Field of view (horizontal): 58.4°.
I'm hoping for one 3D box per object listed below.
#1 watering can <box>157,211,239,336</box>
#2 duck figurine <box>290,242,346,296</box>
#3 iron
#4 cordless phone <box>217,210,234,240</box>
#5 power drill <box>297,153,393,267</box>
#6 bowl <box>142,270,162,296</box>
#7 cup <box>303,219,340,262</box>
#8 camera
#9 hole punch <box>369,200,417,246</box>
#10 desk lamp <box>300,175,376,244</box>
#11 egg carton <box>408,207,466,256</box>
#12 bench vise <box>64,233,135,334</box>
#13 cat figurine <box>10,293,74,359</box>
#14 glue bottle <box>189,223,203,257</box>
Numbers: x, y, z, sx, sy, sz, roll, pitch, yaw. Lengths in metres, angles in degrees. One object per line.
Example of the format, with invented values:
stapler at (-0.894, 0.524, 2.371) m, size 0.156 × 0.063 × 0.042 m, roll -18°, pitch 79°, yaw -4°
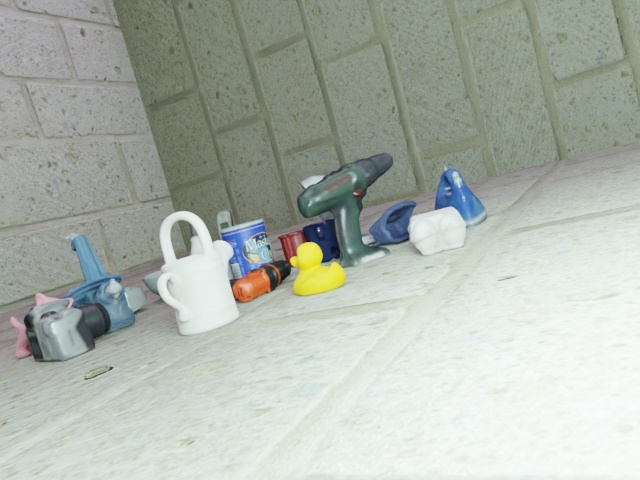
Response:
watering can at (-0.205, 0.047, 0.944) m, size 0.101 × 0.194 × 0.173 m, roll -15°, pitch 5°, yaw 6°
duck figurine at (-0.009, 0.046, 0.991) m, size 0.104 × 0.086 × 0.078 m, roll -11°, pitch 6°, yaw 40°
iron at (0.329, -0.109, 1.370) m, size 0.118 × 0.141 × 0.258 m, roll -15°, pitch 5°, yaw 6°
cordless phone at (-0.239, -0.005, 1.701) m, size 0.147 × 0.185 × 0.094 m, roll -13°, pitch 6°, yaw 24°
power drill at (0.074, -0.058, 1.192) m, size 0.230 × 0.208 × 0.075 m, roll -17°, pitch 5°, yaw -21°
bowl at (-0.370, 0.108, 1.488) m, size 0.167 × 0.075 × 0.167 m, roll -15°, pitch 5°, yaw 2°
cup at (0.012, 0.005, 1.340) m, size 0.091 × 0.095 × 0.118 m, roll -15°, pitch 5°, yaw 6°
camera at (-0.461, 0.156, 1.066) m, size 0.142 × 0.101 × 0.137 m, roll -11°, pitch 7°, yaw 43°
hole punch at (0.174, -0.039, 1.358) m, size 0.109 × 0.091 × 0.100 m, roll -19°, pitch 6°, yaw -38°
desk lamp at (0.070, -0.086, 1.487) m, size 0.203 × 0.213 × 0.118 m, roll -16°, pitch 5°, yaw -4°
egg carton at (0.222, -0.018, 1.093) m, size 0.107 × 0.069 × 0.150 m, roll -15°, pitch 5°, yaw 9°
bench vise at (-0.464, 0.082, 1.217) m, size 0.206 × 0.220 × 0.122 m, roll -12°, pitch 6°, yaw 34°
cat figurine at (-0.567, 0.167, 1.172) m, size 0.128 × 0.118 × 0.067 m, roll -16°, pitch 5°, yaw -3°
glue bottle at (-0.218, 0.050, 1.075) m, size 0.037 × 0.173 × 0.078 m, roll -15°, pitch 5°, yaw 7°
